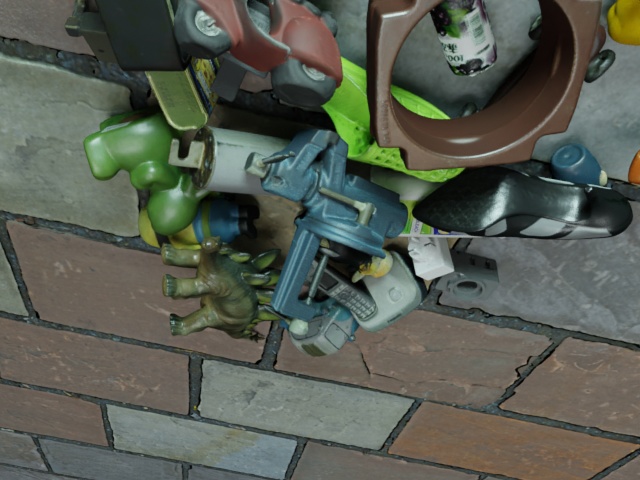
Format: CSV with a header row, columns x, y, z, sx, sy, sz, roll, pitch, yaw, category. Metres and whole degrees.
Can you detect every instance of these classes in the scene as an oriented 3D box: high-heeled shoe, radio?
x,y,z,sx,sy,sz,roll,pitch,yaw,category
0.257,-0.033,0.690,0.249,0.086,0.145,-2,163,34,high-heeled shoe
-0.171,-0.290,0.507,0.073,0.131,0.229,2,136,6,radio

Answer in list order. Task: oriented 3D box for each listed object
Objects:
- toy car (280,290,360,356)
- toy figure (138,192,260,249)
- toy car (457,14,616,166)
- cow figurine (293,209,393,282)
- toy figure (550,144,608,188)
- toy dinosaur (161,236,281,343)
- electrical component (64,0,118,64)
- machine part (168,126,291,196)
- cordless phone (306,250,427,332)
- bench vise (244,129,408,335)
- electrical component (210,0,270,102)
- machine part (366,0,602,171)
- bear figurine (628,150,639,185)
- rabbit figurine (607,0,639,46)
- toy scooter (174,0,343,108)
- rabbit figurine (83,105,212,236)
x,y,z,sx,sy,sz,roll,pitch,yaw,category
-0.002,0.155,0.968,0.162,0.103,0.109,-21,128,26,toy car
-0.187,-0.030,0.819,0.180,0.082,0.089,-4,139,15,toy figure
0.238,-0.171,0.621,0.089,0.053,0.202,33,135,-4,toy car
0.037,0.006,0.781,0.167,0.098,0.068,36,114,-8,cow figurine
0.353,-0.062,0.713,0.058,0.064,0.154,-46,127,0,toy figure
-0.148,0.099,0.882,0.199,0.105,0.471,-2,156,-9,toy dinosaur
-0.241,-0.246,0.631,0.102,0.045,0.078,6,165,7,electrical component
-0.075,-0.094,0.685,0.243,0.079,0.079,0,146,-37,machine part
0.067,0.058,0.871,0.184,0.089,0.146,33,132,-18,cordless phone
-0.007,-0.004,0.648,0.223,0.240,0.129,19,-177,-37,bench vise
-0.088,-0.214,0.604,0.075,0.048,0.119,28,105,-18,electrical component
0.147,-0.174,0.526,0.201,0.087,0.201,-5,133,0,machine part
0.444,-0.145,0.587,0.132,0.120,0.195,26,122,46,bear figurine
0.346,-0.255,0.496,0.162,0.122,0.173,3,151,-7,rabbit figurine
-0.048,-0.222,0.538,0.184,0.135,0.075,18,168,-32,toy scooter
-0.209,-0.093,0.735,0.159,0.121,0.170,-18,118,-3,rabbit figurine
